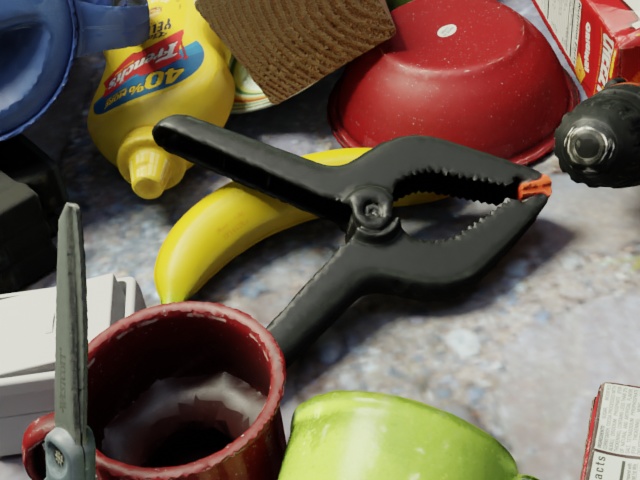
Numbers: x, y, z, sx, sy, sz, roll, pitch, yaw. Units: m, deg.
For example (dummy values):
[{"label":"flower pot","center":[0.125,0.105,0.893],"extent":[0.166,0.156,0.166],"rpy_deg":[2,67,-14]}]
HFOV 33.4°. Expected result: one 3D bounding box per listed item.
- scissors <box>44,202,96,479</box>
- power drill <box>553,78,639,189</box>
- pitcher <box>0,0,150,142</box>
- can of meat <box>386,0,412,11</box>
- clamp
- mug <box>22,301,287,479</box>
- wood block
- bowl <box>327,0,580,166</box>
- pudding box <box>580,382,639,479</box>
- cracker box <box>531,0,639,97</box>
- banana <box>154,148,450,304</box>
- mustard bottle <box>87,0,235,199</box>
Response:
[{"label":"scissors","center":[-0.106,0.086,0.409],"extent":[0.096,0.202,0.016],"rpy_deg":[1,11,43]},{"label":"power drill","center":[0.218,-0.034,0.519],"extent":[0.188,0.057,0.184],"rpy_deg":[21,20,23]},{"label":"pitcher","center":[-0.203,-0.149,0.670],"extent":[0.145,0.149,0.243],"rpy_deg":[-44,20,7]},{"label":"can of meat","center":[0.067,-0.200,0.772],"extent":[0.102,0.057,0.083],"rpy_deg":[30,57,35]},{"label":"clamp","center":[0.017,-0.015,0.563],"extent":[0.209,0.036,0.164],"rpy_deg":[-17,69,-13]},{"label":"mug","center":[-0.068,0.089,0.458],"extent":[0.117,0.081,0.093],"rpy_deg":[-10,42,-3]},{"label":"wood block","center":[-0.026,-0.193,0.694],"extent":[0.091,0.090,0.206],"rpy_deg":[-29,38,15]},{"label":"bowl","center":[0.082,-0.108,0.669],"extent":[0.162,0.055,0.162],"rpy_deg":[-5,42,4]},{"label":"pudding box","center":[0.162,0.110,0.432],"extent":[0.114,0.039,0.090],"rpy_deg":[7,46,19]},{"label":"cracker box","center":[0.234,-0.172,0.702],"extent":[0.164,0.072,0.214],"rpy_deg":[-11,43,-2]},{"label":"banana","center":[-0.017,-0.013,0.599],"extent":[0.197,0.037,0.070],"rpy_deg":[-28,75,-17]},{"label":"mustard bottle","center":[-0.100,-0.095,0.679],"extent":[0.096,0.058,0.191],"rpy_deg":[-18,42,15]}]
